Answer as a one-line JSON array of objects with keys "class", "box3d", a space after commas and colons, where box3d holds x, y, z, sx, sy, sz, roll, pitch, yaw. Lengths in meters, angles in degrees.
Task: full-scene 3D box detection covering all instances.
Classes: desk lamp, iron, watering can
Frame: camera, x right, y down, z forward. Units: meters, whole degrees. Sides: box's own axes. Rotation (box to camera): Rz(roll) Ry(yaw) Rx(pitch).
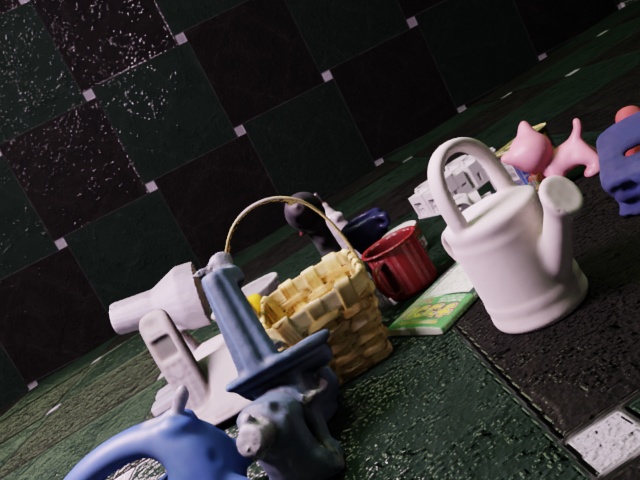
[{"class": "desk lamp", "box3d": [-0.268, 0.172, 1.044, 0.203, 0.213, 0.118, -33, 9, -5]}, {"class": "iron", "box3d": [-0.184, 0.252, 0.532, 0.258, 0.141, 0.118, -33, 9, -1]}, {"class": "watering can", "box3d": [0.179, -0.016, 0.561, 0.172, 0.194, 0.101, -25, 12, 41]}]

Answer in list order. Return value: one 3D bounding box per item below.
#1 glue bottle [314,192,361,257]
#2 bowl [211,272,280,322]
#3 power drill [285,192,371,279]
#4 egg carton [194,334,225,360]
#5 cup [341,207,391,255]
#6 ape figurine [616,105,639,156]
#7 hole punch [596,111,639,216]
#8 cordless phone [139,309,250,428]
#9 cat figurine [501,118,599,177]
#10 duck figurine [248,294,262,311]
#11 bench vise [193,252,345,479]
[{"class": "glue bottle", "box3d": [0.035, -0.027, 1.217, 0.078, 0.173, 0.037, -22, 13, 48]}, {"class": "bowl", "box3d": [-0.144, 0.144, 1.229, 0.167, 0.075, 0.167, -32, 9, 6]}, {"class": "power drill", "box3d": [0.009, 0.004, 1.016, 0.075, 0.208, 0.229, -32, 9, 3]}, {"class": "egg carton", "box3d": [-0.177, 0.214, 0.972, 0.107, 0.069, 0.150, -28, 10, 27]}, {"class": "cup", "box3d": [0.108, -0.005, 1.097, 0.092, 0.095, 0.117, -39, 11, -37]}, {"class": "ape figurine", "box3d": [0.407, -0.129, 0.723, 0.076, 0.092, 0.077, -39, 11, -37]}, {"class": "hole punch", "box3d": [0.374, -0.093, 0.644, 0.108, 0.091, 0.101, -25, 11, 39]}, {"class": "cordless phone", "box3d": [-0.162, 0.165, 0.801, 0.147, 0.185, 0.094, -31, 9, 11]}, {"class": "cat figurine", "box3d": [0.351, -0.136, 0.881, 0.127, 0.118, 0.067, -28, 10, 26]}, {"class": "duck figurine", "box3d": [-0.112, 0.144, 1.078, 0.077, 0.086, 0.104, -30, 9, 15]}, {"class": "bench vise", "box3d": [-0.047, 0.113, 0.555, 0.121, 0.220, 0.207, -33, 9, -5]}]
